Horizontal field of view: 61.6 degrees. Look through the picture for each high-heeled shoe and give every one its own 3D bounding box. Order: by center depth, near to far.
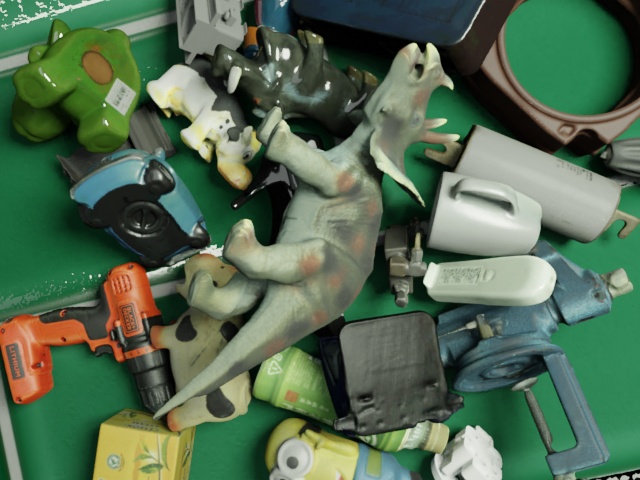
[{"bbox_3d":[-0.001,-0.002,0.638,0.145,0.086,0.248,-39,105,-27],"label":"high-heeled shoe"}]

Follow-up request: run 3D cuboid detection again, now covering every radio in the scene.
[{"bbox_3d":[0.087,-0.268,0.579,0.230,0.073,0.131,25,92,31],"label":"radio"}]

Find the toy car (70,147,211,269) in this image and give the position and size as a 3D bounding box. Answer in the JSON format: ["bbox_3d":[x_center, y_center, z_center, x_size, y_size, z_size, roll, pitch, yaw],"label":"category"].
[{"bbox_3d":[-0.196,-0.048,0.620,0.109,0.161,0.103,-26,45,12],"label":"toy car"}]

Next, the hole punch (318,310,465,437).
[{"bbox_3d":[0.064,0.140,0.565,0.142,0.092,0.115,-4,77,-20],"label":"hole punch"}]

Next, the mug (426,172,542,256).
[{"bbox_3d":[0.171,-0.028,0.551,0.107,0.109,0.081,12,61,6],"label":"mug"}]

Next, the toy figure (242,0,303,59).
[{"bbox_3d":[-0.055,-0.250,0.639,0.064,0.058,0.154,22,91,0],"label":"toy figure"}]

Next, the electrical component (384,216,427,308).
[{"bbox_3d":[0.097,0.018,0.603,0.045,0.102,0.078,-8,110,12],"label":"electrical component"}]

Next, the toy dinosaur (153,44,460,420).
[{"bbox_3d":[-0.001,0.000,0.533,0.192,0.131,0.404,25,84,-18],"label":"toy dinosaur"}]

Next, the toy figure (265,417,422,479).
[{"bbox_3d":[0.024,0.263,0.609,0.180,0.089,0.082,18,78,-3],"label":"toy figure"}]

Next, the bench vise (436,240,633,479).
[{"bbox_3d":[0.232,0.130,0.554,0.224,0.128,0.241,-20,58,12],"label":"bench vise"}]

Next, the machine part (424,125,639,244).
[{"bbox_3d":[0.234,-0.063,0.598,0.243,0.079,0.079,24,91,6],"label":"machine part"}]

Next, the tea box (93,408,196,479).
[{"bbox_3d":[-0.211,0.296,0.634,0.098,0.068,0.169,6,90,5],"label":"tea box"}]

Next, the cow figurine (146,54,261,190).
[{"bbox_3d":[-0.120,-0.142,0.640,0.098,0.068,0.167,-41,86,-3],"label":"cow figurine"}]

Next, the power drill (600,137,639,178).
[{"bbox_3d":[0.433,-0.016,0.585,0.232,0.086,0.207,-4,81,4],"label":"power drill"}]

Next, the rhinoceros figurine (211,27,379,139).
[{"bbox_3d":[-0.027,-0.175,0.602,0.190,0.073,0.112,18,110,-26],"label":"rhinoceros figurine"}]

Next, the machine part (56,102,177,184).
[{"bbox_3d":[-0.251,-0.108,0.664,0.139,0.039,0.084,-26,91,3],"label":"machine part"}]

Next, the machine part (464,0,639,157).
[{"bbox_3d":[0.280,-0.210,0.595,0.201,0.087,0.201,-45,87,2],"label":"machine part"}]

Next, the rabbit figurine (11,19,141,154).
[{"bbox_3d":[-0.299,-0.178,0.619,0.170,0.121,0.159,-12,61,35],"label":"rabbit figurine"}]

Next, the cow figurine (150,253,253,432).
[{"bbox_3d":[-0.123,0.111,0.624,0.127,0.085,0.195,-12,85,11],"label":"cow figurine"}]
